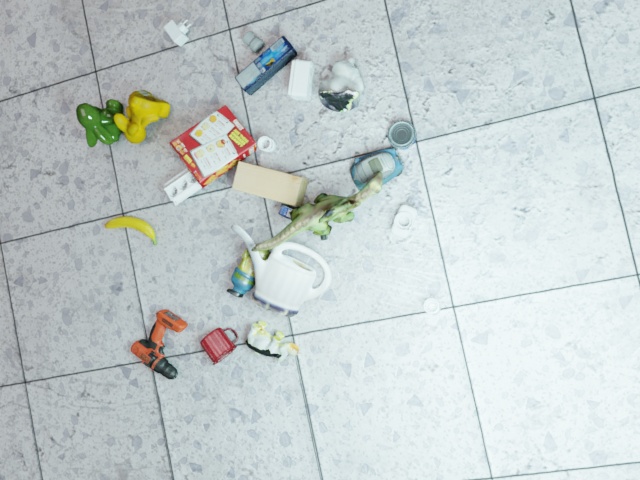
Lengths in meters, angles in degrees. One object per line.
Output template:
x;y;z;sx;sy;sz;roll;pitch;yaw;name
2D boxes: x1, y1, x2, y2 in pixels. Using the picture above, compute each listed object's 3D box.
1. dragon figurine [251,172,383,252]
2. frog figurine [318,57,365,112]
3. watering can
0.004;-0.071;1.416;0.413;0.241;0.122;-31;90;-15;dragon figurine
0.064;-0.468;1.551;0.137;0.120;0.163;-8;53;20;frog figurine
-0.138;0.100;1.544;0.346;0.105;0.223;23;97;-13;watering can
